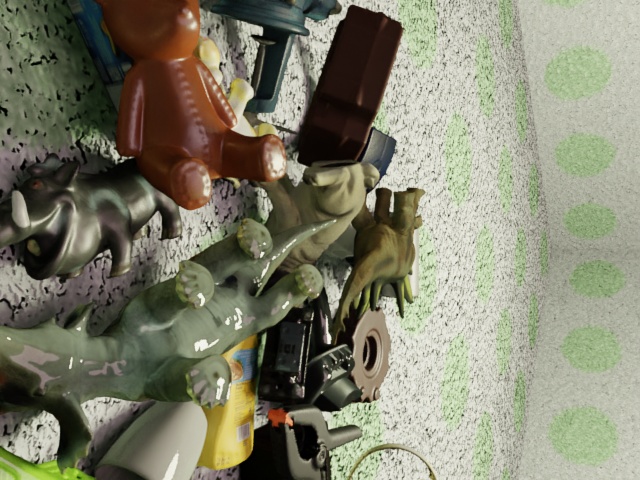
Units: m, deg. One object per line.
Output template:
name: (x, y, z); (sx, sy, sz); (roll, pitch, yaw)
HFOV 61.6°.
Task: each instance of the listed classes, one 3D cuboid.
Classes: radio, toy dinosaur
radio: (-0.041, 0.368, 0.743); (0.131, 0.073, 0.229); (-6, 96, -59)
toy dinosaur: (-0.126, 0.074, 0.511); (0.405, 0.192, 0.131); (-26, 93, -61)
toy dinosaur: (0.100, 0.020, 0.832); (0.471, 0.105, 0.198); (-21, 109, -64)

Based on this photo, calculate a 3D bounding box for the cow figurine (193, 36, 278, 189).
cow figurine: (-0.122, -0.142, 0.615); (0.098, 0.068, 0.167); (-62, 139, -29)

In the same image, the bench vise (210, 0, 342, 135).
bench vise: (-0.056, -0.262, 0.680); (0.223, 0.129, 0.240); (-30, 137, -65)

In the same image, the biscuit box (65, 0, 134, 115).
biscuit box: (-0.180, -0.184, 0.519); (0.063, 0.059, 0.202); (-48, 131, -45)

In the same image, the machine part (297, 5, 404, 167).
machine part: (0.036, -0.204, 0.758); (0.201, 0.087, 0.201); (129, -21, -73)

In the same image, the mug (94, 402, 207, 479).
mug: (-0.156, 0.221, 0.548); (0.109, 0.081, 0.107); (67, 30, -24)

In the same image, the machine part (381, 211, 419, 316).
machine part: (0.160, 0.028, 1.071); (0.079, 0.079, 0.243); (-5, 94, -59)

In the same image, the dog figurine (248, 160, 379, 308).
dog figurine: (-0.002, -0.003, 0.706); (0.121, 0.172, 0.190); (-42, 126, -65)

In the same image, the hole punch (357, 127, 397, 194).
hole punch: (0.069, -0.134, 0.912); (0.142, 0.092, 0.115); (3, 92, -63)

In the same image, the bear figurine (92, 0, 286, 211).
bear figurine: (-0.115, -0.140, 0.453); (0.120, 0.132, 0.195); (-23, 120, -39)

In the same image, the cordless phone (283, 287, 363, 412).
cordless phone: (-0.003, 0.158, 0.806); (0.146, 0.089, 0.184); (7, 74, -67)

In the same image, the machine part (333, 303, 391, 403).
machine part: (0.072, 0.197, 0.949); (0.179, 0.056, 0.179); (3, 86, -59)

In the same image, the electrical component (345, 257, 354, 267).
electrical component: (0.080, 0.034, 0.967); (0.074, 0.048, 0.119); (41, 57, -51)

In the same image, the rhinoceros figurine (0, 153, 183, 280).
rhinoceros figurine: (-0.204, -0.023, 0.469); (0.190, 0.073, 0.112); (-33, 120, -55)

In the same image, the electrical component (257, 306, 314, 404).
electrical component: (-0.045, 0.146, 0.683); (0.134, 0.058, 0.115); (111, -15, -70)
